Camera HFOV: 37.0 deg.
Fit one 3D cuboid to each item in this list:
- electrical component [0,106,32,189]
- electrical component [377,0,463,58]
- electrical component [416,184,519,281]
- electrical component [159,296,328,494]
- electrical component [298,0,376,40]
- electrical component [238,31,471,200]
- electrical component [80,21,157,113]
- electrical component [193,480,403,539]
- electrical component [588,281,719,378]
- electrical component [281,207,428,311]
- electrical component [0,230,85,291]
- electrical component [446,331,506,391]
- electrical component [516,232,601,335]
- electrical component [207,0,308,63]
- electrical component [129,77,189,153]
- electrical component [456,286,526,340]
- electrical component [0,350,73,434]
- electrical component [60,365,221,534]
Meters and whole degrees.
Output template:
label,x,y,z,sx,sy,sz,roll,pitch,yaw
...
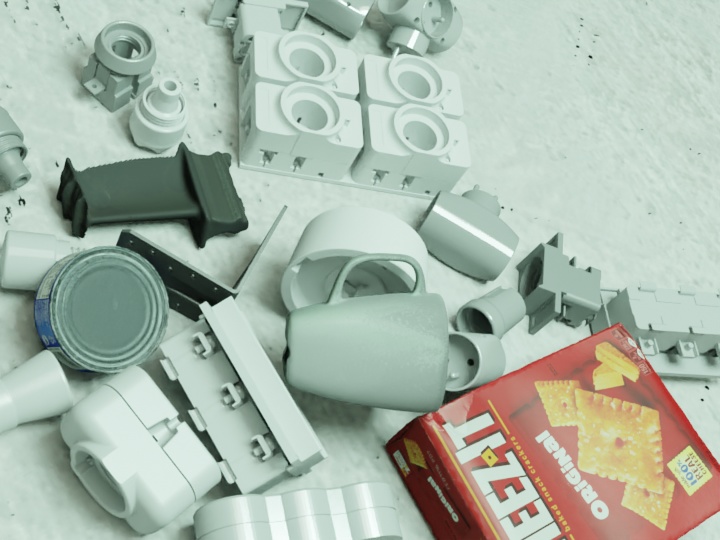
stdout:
label,x,y,z,sx,sy,sz,roll,pitch,yaw
electrical component,-0.262,-0.087,0.777,0.043,0.043,0.062,-31,77,-35
electrical component,0.049,-0.220,0.989,0.077,0.044,0.079,26,86,-46
electrical component,0.095,-0.041,0.907,0.077,0.043,0.079,31,52,-4
electrical component,-0.081,0.089,0.731,0.063,0.078,0.121,-31,74,-5
electrical component,-0.023,-0.261,0.991,0.077,0.043,0.079,29,53,-5
electrical component,-0.004,-0.131,0.908,0.186,0.060,0.105,8,58,-20
electrical component,-0.188,-0.163,0.849,0.048,0.055,0.066,43,53,6
electrical component,-0.036,0.185,0.702,0.138,0.052,0.073,-1,61,-24
electrical component,0.266,0.048,0.915,0.121,0.063,0.078,5,59,-21
electrical component,0.000,0.000,0.803,0.108,0.108,0.060,22,48,-10
electrical component,-0.215,-0.005,0.749,0.078,0.040,0.040,6,58,-21
electrical component,0.063,0.068,0.814,0.079,0.077,0.043,3,87,21
electrical component,0.168,0.015,0.905,0.064,0.042,0.081,19,55,-14
electrical component,-0.088,-0.212,0.933,0.081,0.042,0.063,3,60,-22
electrical component,-0.154,-0.124,0.836,0.043,0.062,0.043,11,57,-17
electrical component,0.107,0.037,0.867,0.046,0.040,0.040,-29,75,-40
electrical component,-0.224,0.083,0.691,0.065,0.044,0.044,-22,71,-28
electrical component,-0.144,0.118,0.689,0.059,0.054,0.095,-37,89,-36
